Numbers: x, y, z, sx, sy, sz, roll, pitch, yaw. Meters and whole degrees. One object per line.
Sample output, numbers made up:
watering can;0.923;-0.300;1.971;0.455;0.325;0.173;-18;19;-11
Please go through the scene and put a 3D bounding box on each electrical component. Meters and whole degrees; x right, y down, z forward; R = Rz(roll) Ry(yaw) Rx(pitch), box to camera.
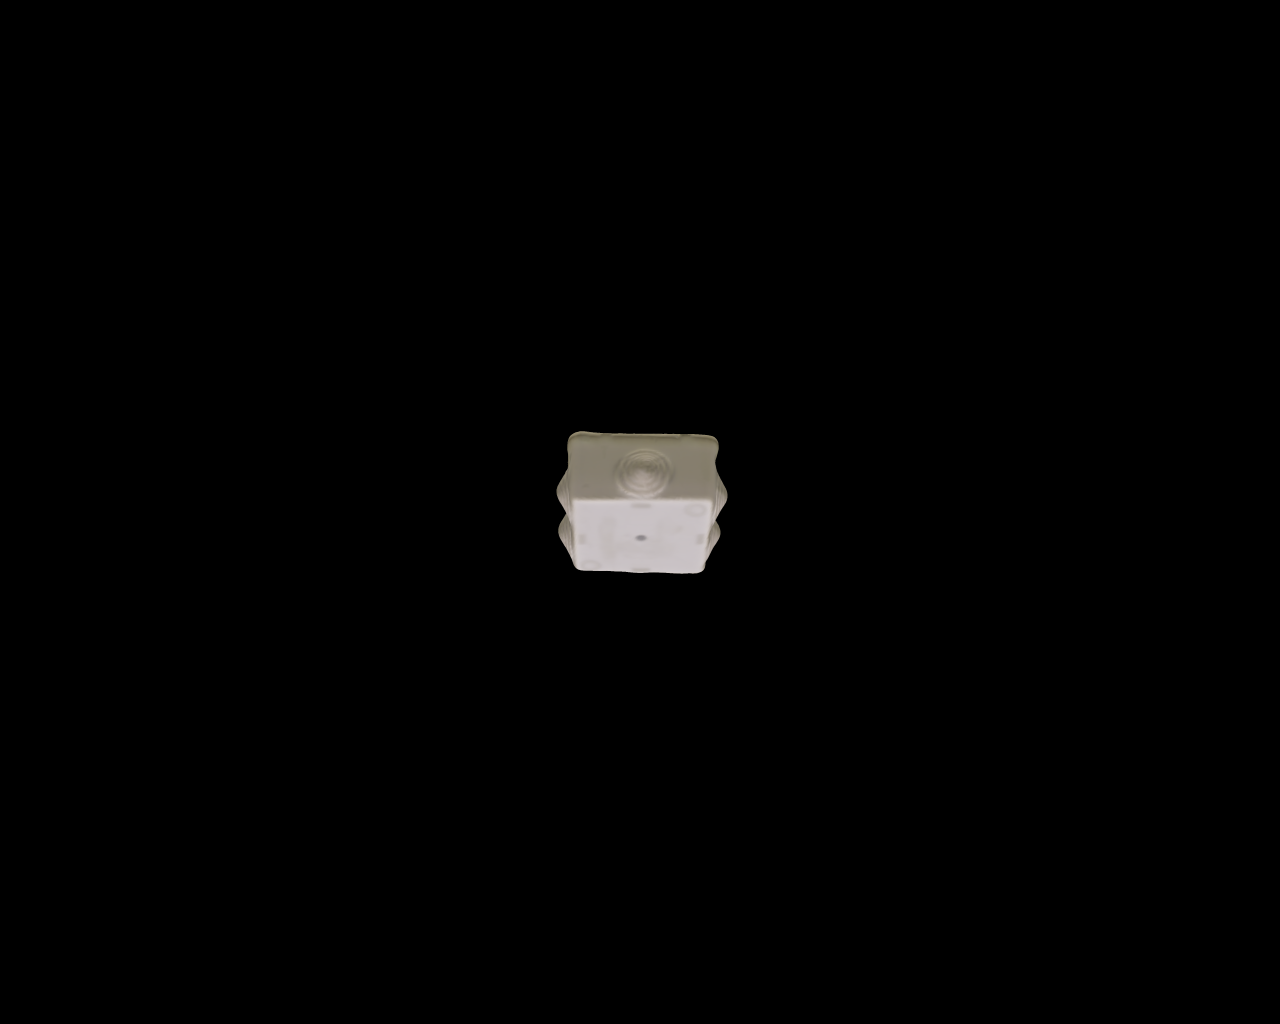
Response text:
electrical component;0.001;-0.003;0.650;0.100;0.048;0.099;1;-34;-2
